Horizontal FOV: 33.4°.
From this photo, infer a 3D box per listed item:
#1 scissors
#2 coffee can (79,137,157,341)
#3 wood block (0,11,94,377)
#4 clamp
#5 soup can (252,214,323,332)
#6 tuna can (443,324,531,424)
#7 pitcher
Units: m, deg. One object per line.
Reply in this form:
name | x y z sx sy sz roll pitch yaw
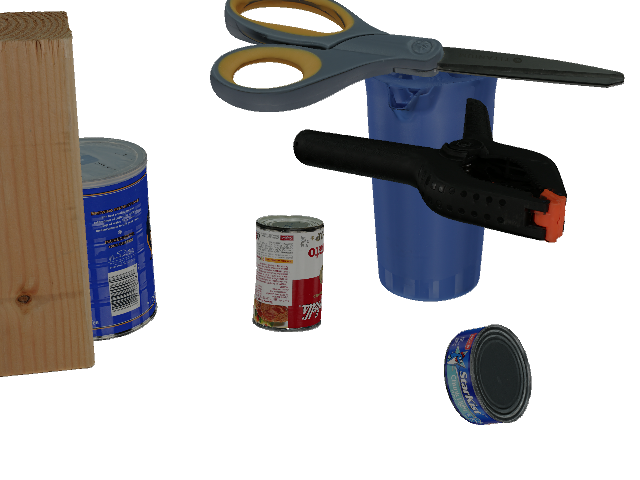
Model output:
scissors | 0.034 -0.080 0.514 0.202 0.016 0.096 20 52 20
coffee can | -0.190 -0.003 0.880 0.103 0.140 0.103 0 25 0
wood block | -0.192 -0.029 0.652 0.090 0.206 0.090 -4 23 -14
clamp | 0.086 -0.049 0.729 0.164 0.036 0.210 -11 28 -19
soup can | -0.032 0.031 1.039 0.068 0.102 0.068 2 12 -1
tuna can | 0.146 0.118 0.934 0.085 0.086 0.034 0 -12 -46
pitcher | 0.118 -0.069 1.108 0.149 0.243 0.145 -9 24 -17
